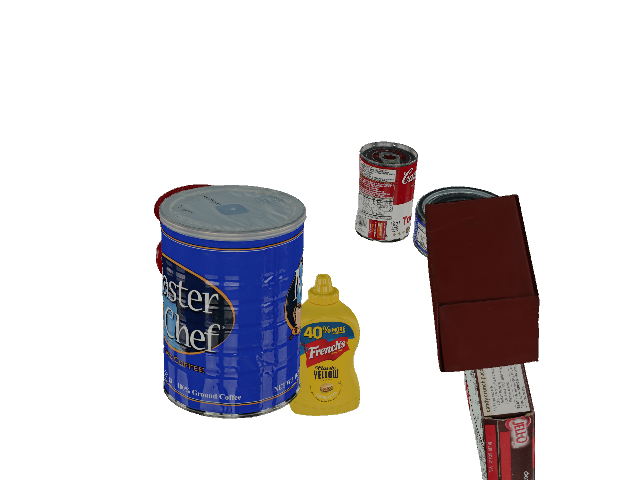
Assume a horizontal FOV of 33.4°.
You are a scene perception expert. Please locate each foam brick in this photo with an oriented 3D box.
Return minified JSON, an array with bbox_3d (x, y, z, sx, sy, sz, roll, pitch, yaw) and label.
[{"bbox_3d":[0.084,0.021,0.558,0.051,0.053,0.078,-5,44,4],"label":"foam brick"}]

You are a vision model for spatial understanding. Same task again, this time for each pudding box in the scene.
[{"bbox_3d":[0.123,0.105,0.738,0.039,0.090,0.113,-7,43,2],"label":"pudding box"}]

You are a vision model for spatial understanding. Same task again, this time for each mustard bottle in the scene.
[{"bbox_3d":[0.004,0.137,1.423,0.096,0.192,0.058,-2,18,-6],"label":"mustard bottle"}]

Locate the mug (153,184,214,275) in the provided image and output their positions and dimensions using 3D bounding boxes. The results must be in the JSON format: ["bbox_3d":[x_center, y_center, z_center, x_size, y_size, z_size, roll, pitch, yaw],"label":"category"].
[{"bbox_3d":[-0.145,0.000,1.210,0.093,0.081,0.117,16,38,24],"label":"mug"}]

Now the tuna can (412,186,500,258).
[{"bbox_3d":[0.124,-0.013,0.928,0.086,0.034,0.086,0,31,0],"label":"tuna can"}]

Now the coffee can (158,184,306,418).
[{"bbox_3d":[-0.063,0.042,0.769,0.103,0.140,0.103,2,20,-1],"label":"coffee can"}]

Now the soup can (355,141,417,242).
[{"bbox_3d":[0.076,-0.057,1.259,0.068,0.102,0.068,3,27,-2],"label":"soup can"}]
